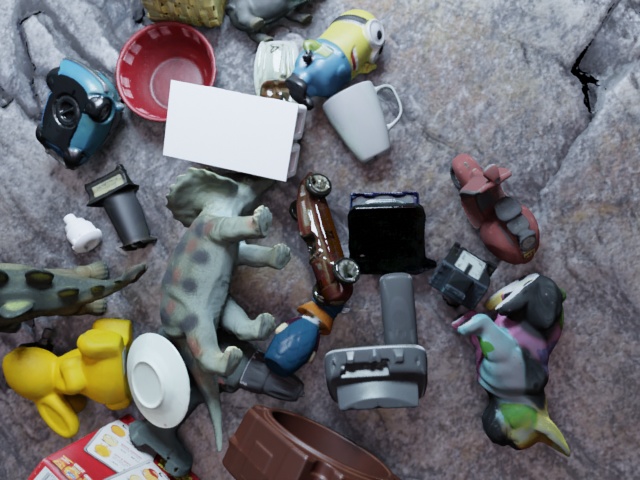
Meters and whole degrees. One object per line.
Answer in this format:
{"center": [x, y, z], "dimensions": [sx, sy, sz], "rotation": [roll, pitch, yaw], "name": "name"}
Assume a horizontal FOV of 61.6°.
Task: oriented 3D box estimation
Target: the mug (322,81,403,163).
{"center": [0.073, -0.176, 0.806], "dimensions": [0.110, 0.081, 0.107], "rotation": [-24, 93, 2], "name": "mug"}

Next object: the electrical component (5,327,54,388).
{"center": [-0.442, 0.179, 0.821], "dimensions": [0.021, 0.063, 0.094], "rotation": [23, 86, 10], "name": "electrical component"}

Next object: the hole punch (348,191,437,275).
{"center": [0.096, -0.013, 0.789], "dimensions": [0.142, 0.092, 0.115], "rotation": [-2, 116, 2], "name": "hole punch"}

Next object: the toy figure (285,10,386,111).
{"center": [0.021, -0.273, 0.798], "dimensions": [0.180, 0.082, 0.089], "rotation": [-42, 81, -15], "name": "toy figure"}

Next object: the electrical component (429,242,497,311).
{"center": [0.196, 0.058, 0.744], "dimensions": [0.075, 0.119, 0.047], "rotation": [30, 126, 10], "name": "electrical component"}

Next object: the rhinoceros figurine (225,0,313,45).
{"center": [-0.059, -0.392, 0.843], "dimensions": [0.190, 0.073, 0.112], "rotation": [-39, 71, 3], "name": "rhinoceros figurine"}

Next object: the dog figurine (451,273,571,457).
{"center": [0.287, 0.178, 0.737], "dimensions": [0.191, 0.108, 0.219], "rotation": [-31, 87, -1], "name": "dog figurine"}

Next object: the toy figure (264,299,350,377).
{"center": [-0.019, 0.126, 0.777], "dimensions": [0.154, 0.058, 0.064], "rotation": [-47, 125, -31], "name": "toy figure"}

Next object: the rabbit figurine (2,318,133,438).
{"center": [-0.366, 0.195, 0.788], "dimensions": [0.173, 0.122, 0.162], "rotation": [1, 107, -14], "name": "rabbit figurine"}

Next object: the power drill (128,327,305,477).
{"center": [-0.165, 0.234, 0.784], "dimensions": [0.232, 0.086, 0.207], "rotation": [33, 92, 9], "name": "power drill"}

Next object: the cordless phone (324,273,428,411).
{"center": [0.076, 0.141, 0.761], "dimensions": [0.147, 0.088, 0.184], "rotation": [-4, 86, 6], "name": "cordless phone"}

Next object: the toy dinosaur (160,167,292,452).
{"center": [-0.158, 0.061, 0.749], "dimensions": [0.192, 0.131, 0.404], "rotation": [10, 77, 29], "name": "toy dinosaur"}

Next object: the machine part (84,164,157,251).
{"center": [-0.313, -0.045, 0.847], "dimensions": [0.084, 0.039, 0.139], "rotation": [-30, 81, -7], "name": "machine part"}

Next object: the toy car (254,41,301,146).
{"center": [-0.066, -0.208, 0.829], "dimensions": [0.074, 0.056, 0.201], "rotation": [1, 84, 5], "name": "toy car"}

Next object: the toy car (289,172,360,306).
{"center": [-0.002, -0.002, 0.767], "dimensions": [0.053, 0.089, 0.202], "rotation": [-7, 67, -25], "name": "toy car"}

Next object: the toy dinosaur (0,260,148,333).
{"center": [-0.482, 0.079, 0.770], "dimensions": [0.472, 0.198, 0.105], "rotation": [-10, 81, 2], "name": "toy dinosaur"}

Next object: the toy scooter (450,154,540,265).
{"center": [0.247, -0.048, 0.745], "dimensions": [0.075, 0.135, 0.184], "rotation": [-33, 84, 0], "name": "toy scooter"}

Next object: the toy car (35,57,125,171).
{"center": [-0.358, -0.190, 0.829], "dimensions": [0.109, 0.103, 0.161], "rotation": [34, 113, 13], "name": "toy car"}

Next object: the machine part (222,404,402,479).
{"center": [-0.005, 0.295, 0.685], "dimensions": [0.201, 0.201, 0.087], "rotation": [34, 79, -37], "name": "machine part"}
